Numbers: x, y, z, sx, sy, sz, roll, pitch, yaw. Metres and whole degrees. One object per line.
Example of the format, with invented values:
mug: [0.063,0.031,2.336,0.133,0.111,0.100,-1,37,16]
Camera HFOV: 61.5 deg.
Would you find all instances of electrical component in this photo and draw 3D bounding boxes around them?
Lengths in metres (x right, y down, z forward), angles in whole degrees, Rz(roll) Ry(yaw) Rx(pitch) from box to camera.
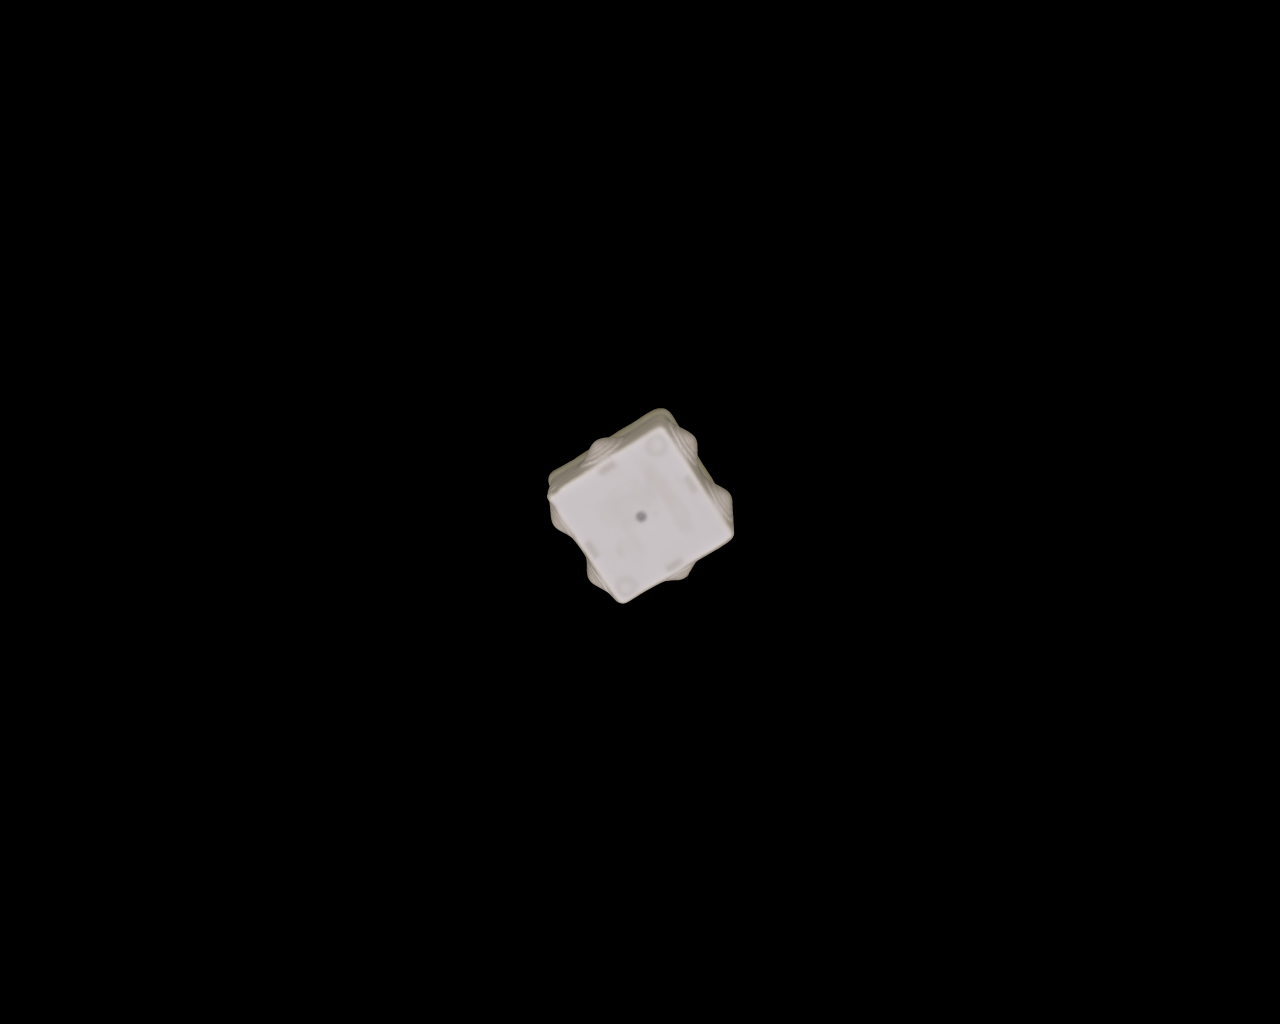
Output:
electrical component: [0.001,-0.003,0.650,0.100,0.099,0.048,-31,11,7]
